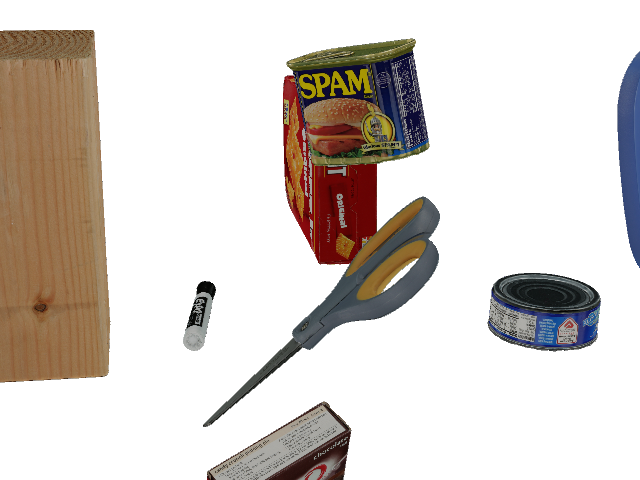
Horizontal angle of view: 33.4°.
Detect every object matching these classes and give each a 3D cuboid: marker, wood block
[{"bbox_3d":[-0.112,0.068,0.998,0.020,0.020,0.121,0,21,0],"label":"marker"},{"bbox_3d":[-0.184,-0.023,0.676,0.090,0.206,0.090,-2,22,-10],"label":"wood block"}]

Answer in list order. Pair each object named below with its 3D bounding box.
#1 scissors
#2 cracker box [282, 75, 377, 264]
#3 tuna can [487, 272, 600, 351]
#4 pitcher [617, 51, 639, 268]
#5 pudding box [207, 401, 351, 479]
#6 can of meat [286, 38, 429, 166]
[{"bbox_3d":[0.003,0.055,0.636,0.016,0.202,0.096,42,2,-17],"label":"scissors"},{"bbox_3d":[0.007,-0.084,1.161,0.072,0.164,0.214,-4,18,-9],"label":"cracker box"},{"bbox_3d":[0.176,0.055,0.840,0.086,0.034,0.086,2,18,-1],"label":"tuna can"},{"bbox_3d":[0.248,-0.021,0.606,0.149,0.243,0.145,-1,22,16],"label":"pitcher"},{"bbox_3d":[-0.032,0.184,0.817,0.113,0.090,0.039,-29,56,-28],"label":"pudding box"},{"bbox_3d":[0.030,-0.105,0.824,0.102,0.084,0.057,2,21,39],"label":"can of meat"}]
